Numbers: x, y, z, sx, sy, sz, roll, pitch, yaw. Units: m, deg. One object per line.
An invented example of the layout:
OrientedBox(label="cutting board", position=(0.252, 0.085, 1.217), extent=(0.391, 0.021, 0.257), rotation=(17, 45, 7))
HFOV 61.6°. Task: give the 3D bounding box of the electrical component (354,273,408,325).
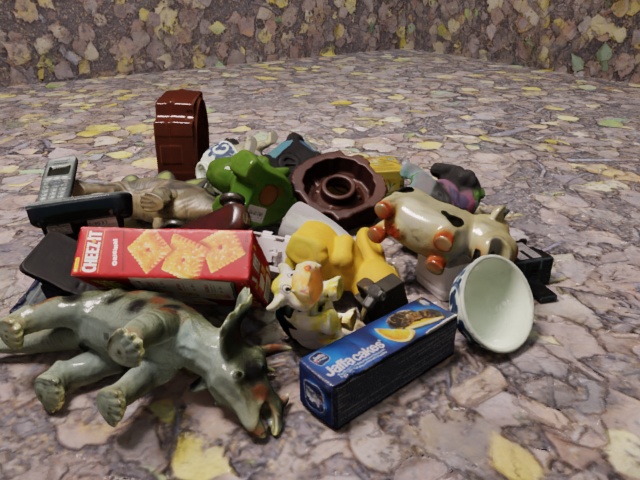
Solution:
OrientedBox(label="electrical component", position=(0.079, 0.089, 0.677), extent=(0.078, 0.102, 0.045), rotation=(-24, 36, -15))

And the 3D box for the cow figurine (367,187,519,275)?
OrientedBox(label="cow figurine", position=(0.181, -0.014, 0.754), extent=(0.195, 0.085, 0.127), rotation=(27, 46, 23))

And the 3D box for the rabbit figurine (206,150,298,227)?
OrientedBox(label="rabbit figurine", position=(-0.120, -0.102, 0.917), extent=(0.159, 0.121, 0.170), rotation=(2, 22, -40))

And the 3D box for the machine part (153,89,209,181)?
OrientedBox(label="machine part", position=(-0.295, -0.215, 1.169), extent=(0.087, 0.200, 0.202), rotation=(0, 26, -5))

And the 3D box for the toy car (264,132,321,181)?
OrientedBox(label="toy car", position=(-0.071, -0.141, 1.113), extent=(0.109, 0.103, 0.162), rotation=(38, 57, -6))

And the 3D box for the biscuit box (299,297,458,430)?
OrientedBox(label="biscuit box", position=(0.071, 0.134, 0.618), extent=(0.203, 0.062, 0.059), rotation=(-20, 32, -35))

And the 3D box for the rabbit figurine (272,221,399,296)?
OrientedBox(label="rabbit figurine", position=(0.039, 0.049, 0.768), extent=(0.173, 0.121, 0.162), rotation=(23, 23, 13))

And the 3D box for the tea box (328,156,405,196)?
OrientedBox(label="tea box", position=(0.086, -0.129, 1.140), extent=(0.170, 0.068, 0.098), rotation=(-2, 28, -6))

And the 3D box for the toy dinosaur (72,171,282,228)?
OrientedBox(label="toy dinosaur", position=(-0.267, -0.064, 0.979), extent=(0.472, 0.105, 0.198), rotation=(15, 24, 7))

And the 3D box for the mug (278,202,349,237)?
OrientedBox(label="mug", position=(-0.002, -0.003, 0.888), extent=(0.107, 0.080, 0.109), rotation=(28, 2, 17))

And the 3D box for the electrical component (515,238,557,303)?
OrientedBox(label="electrical component", position=(0.310, 0.045, 0.813), extent=(0.075, 0.047, 0.119), rotation=(-6, 26, -10))

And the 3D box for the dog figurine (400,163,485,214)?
OrientedBox(label="dog figurine", position=(0.213, -0.046, 0.937), extent=(0.192, 0.108, 0.219), rotation=(1, 31, -3))

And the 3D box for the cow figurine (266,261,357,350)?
OrientedBox(label="cow figurine", position=(-0.020, 0.075, 0.633), extent=(0.098, 0.167, 0.068), rotation=(5, 57, 22))

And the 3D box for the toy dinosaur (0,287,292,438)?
OrientedBox(label="toy dinosaur", position=(-0.221, 0.110, 0.625), extent=(0.405, 0.131, 0.192), rotation=(9, 15, 28))

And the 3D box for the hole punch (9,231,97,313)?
OrientedBox(label="hole punch", position=(-0.358, 0.065, 0.757), extent=(0.116, 0.092, 0.142), rotation=(27, 22, -14))

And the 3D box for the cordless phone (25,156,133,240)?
OrientedBox(label="cordless phone", position=(-0.374, -0.079, 0.854), extent=(0.147, 0.088, 0.184), rotation=(-10, 44, -10))

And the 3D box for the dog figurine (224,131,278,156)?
OrientedBox(label="dog figurine", position=(-0.195, -0.169, 1.213), extent=(0.191, 0.121, 0.172), rotation=(0, 19, 34))

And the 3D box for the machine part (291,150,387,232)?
OrientedBox(label="machine part", position=(0.034, -0.090, 1.011), extent=(0.179, 0.056, 0.179), rotation=(2, 52, -2))

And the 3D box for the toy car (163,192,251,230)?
OrientedBox(label="toy car", position=(-0.181, -0.004, 0.817), extent=(0.202, 0.089, 0.053), rotation=(-21, -32, 35))

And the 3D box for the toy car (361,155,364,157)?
OrientedBox(label="toy car", position=(0.032, -0.162, 1.223), extent=(0.202, 0.056, 0.073), rotation=(1, 20, 0))
